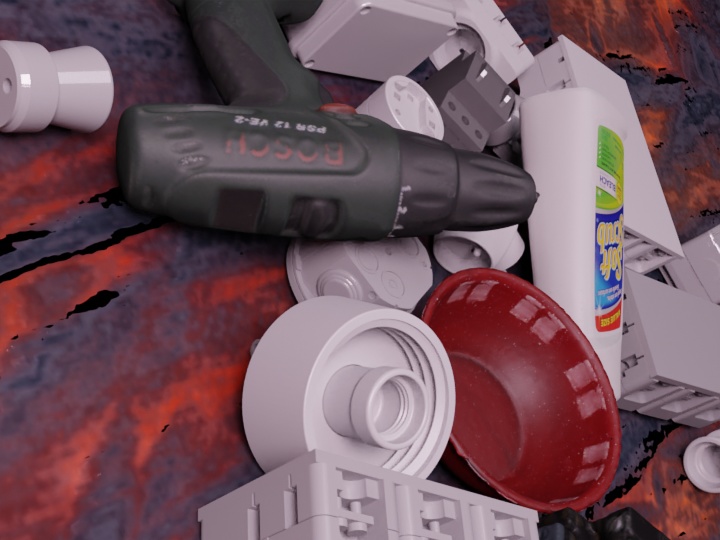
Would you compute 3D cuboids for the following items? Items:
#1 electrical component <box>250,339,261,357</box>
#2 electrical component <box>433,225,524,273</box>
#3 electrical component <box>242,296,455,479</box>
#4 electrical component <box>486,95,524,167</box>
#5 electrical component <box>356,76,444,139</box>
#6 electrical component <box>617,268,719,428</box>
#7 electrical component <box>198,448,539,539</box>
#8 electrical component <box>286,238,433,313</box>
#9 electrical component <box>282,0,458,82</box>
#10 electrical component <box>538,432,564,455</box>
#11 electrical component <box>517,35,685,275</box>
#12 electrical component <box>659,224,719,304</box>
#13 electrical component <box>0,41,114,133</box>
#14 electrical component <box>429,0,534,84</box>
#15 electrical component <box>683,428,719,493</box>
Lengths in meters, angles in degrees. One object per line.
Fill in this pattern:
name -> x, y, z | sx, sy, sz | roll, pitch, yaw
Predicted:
electrical component -> -0.032, 0.048, 0.587 | 0.061, 0.035, 0.035 | 14, 54, -40
electrical component -> 0.092, -0.025, 0.767 | 0.079, 0.044, 0.077 | 53, 46, -34
electrical component -> 0.001, 0.068, 0.551 | 0.108, 0.060, 0.108 | -1, 92, -38
electrical component -> 0.125, -0.111, 0.868 | 0.055, 0.048, 0.066 | 38, 40, -35
electrical component -> 0.022, -0.098, 0.741 | 0.055, 0.047, 0.055 | 28, 46, -33
electrical component -> 0.239, 0.067, 0.851 | 0.150, 0.062, 0.089 | 17, 52, -40
electrical component -> 0.009, 0.145, 0.516 | 0.150, 0.089, 0.061 | 23, 49, -37
electrical component -> 0.000, 0.000, 0.643 | 0.080, 0.051, 0.080 | 28, 46, -33
electrical component -> 0.005, -0.180, 0.757 | 0.113, 0.078, 0.057 | -1, 62, -48
electrical component -> 0.128, 0.123, 0.713 | 0.061, 0.035, 0.035 | 45, 34, 16
electrical component -> 0.199, -0.092, 0.916 | 0.105, 0.060, 0.186 | 20, 50, -44
electrical component -> 0.325, -0.002, 1.004 | 0.096, 0.061, 0.061 | -17, 77, -60
electrical component -> -0.159, -0.091, 0.538 | 0.055, 0.045, 0.045 | -9, 71, -50
electrical component -> 0.091, -0.186, 0.879 | 0.089, 0.050, 0.056 | 53, 37, -4
electrical component -> 0.292, 0.151, 0.864 | 0.055, 0.045, 0.045 | -6, 69, -50
